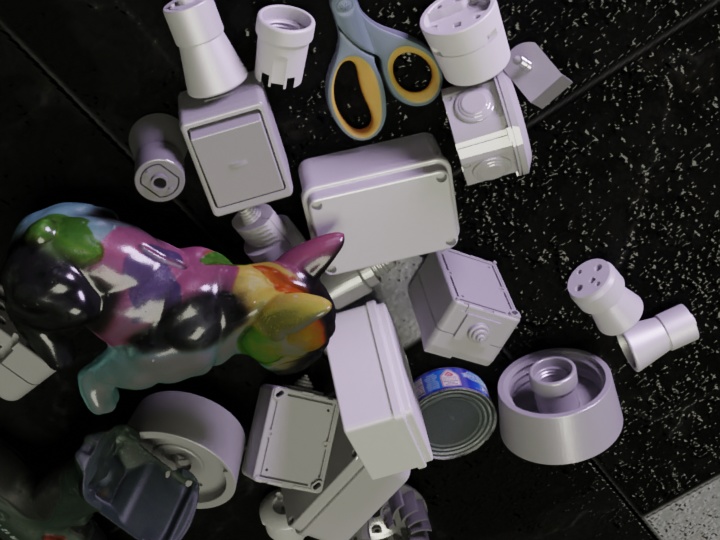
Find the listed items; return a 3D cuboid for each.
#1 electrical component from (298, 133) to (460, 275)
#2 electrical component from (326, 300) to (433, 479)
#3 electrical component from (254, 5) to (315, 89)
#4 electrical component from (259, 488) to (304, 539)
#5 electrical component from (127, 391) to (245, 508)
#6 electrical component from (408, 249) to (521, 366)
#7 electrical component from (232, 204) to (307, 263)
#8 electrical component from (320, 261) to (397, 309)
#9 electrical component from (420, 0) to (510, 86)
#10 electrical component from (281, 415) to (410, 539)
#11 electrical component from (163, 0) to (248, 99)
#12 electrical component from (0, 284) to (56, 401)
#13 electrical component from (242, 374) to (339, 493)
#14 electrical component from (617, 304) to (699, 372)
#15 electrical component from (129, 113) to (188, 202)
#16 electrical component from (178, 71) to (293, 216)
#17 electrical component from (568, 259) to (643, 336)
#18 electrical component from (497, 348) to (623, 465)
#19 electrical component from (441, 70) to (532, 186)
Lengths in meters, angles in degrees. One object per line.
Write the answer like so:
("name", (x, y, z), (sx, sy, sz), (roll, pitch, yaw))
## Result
("electrical component", (0.015, -0.050, 0.822), (0.113, 0.057, 0.078), (-13, 126, -2))
("electrical component", (0.014, 0.099, 0.879), (0.056, 0.108, 0.108), (-17, 146, 4))
("electrical component", (-0.054, -0.154, 0.747), (0.040, 0.040, 0.046), (3, 130, -12))
("electrical component", (-0.068, 0.240, 1.018), (0.048, 0.048, 0.062), (-10, 132, -4))
("electrical component", (-0.150, 0.148, 0.921), (0.108, 0.060, 0.108), (8, 136, 8))
("electrical component", (0.082, 0.034, 0.869), (0.062, 0.096, 0.061), (17, 120, -21))
("electrical component", (-0.067, -0.021, 0.835), (0.043, 0.043, 0.081), (-30, 124, 11))
("electrical component", (0.000, 0.000, 0.864), (0.078, 0.040, 0.040), (-28, 125, 9))
("electrical component", (0.076, -0.163, 0.756), (0.055, 0.055, 0.047), (-24, 130, 6))
("electrical component", (-0.016, 0.182, 0.966), (0.057, 0.078, 0.113), (27, 116, -29))
("electrical component", (-0.108, -0.156, 0.735), (0.044, 0.044, 0.065), (-18, 121, 2))
("electrical component", (-0.288, 0.055, 0.840), (0.059, 0.053, 0.095), (-36, 123, 14))
("electrical component", (-0.059, 0.137, 0.926), (0.062, 0.061, 0.096), (15, 82, -17))
("electrical component", (0.266, 0.058, 0.956), (0.065, 0.044, 0.044), (-24, 126, 1))
("electrical component", (-0.143, -0.078, 0.767), (0.044, 0.065, 0.044), (-5, 126, -7))
("electrical component", (-0.087, -0.083, 0.776), (0.062, 0.061, 0.096), (-16, 126, 1))
("electrical component", (0.209, 0.023, 0.917), (0.045, 0.045, 0.055), (-37, 123, 15))
("electrical component", (0.171, 0.111, 0.936), (0.108, 0.108, 0.060), (-15, 120, 0))
("electrical component", (0.093, -0.104, 0.786), (0.051, 0.080, 0.080), (-16, 126, 7))
